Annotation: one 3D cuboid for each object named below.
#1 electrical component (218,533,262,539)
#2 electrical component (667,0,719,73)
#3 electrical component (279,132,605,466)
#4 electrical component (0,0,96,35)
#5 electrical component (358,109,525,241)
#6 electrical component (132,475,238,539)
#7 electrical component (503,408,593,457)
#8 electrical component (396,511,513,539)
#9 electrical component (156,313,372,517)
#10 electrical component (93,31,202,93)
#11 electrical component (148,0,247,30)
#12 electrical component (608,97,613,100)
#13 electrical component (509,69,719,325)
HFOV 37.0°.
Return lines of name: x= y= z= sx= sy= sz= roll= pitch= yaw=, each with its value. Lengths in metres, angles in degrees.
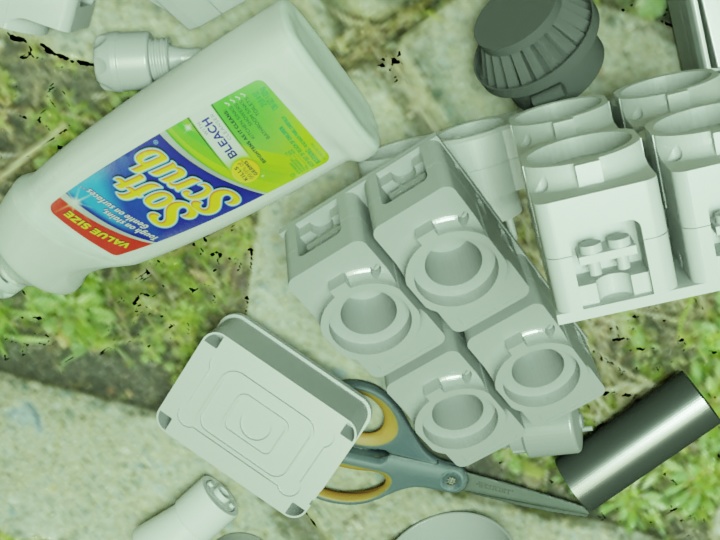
electrical component: x=-0.083 y=0.211 z=0.726 sx=0.055 sy=0.047 sz=0.055 roll=0 pitch=107 yaw=1
electrical component: x=0.207 y=-0.158 z=0.597 sx=0.062 sy=0.061 sz=0.096 roll=-16 pitch=106 yaw=6
electrical component: x=0.052 y=0.028 z=0.622 sx=0.105 sy=0.060 sz=0.186 roll=-31 pitch=125 yaw=16
electrical component: x=-0.197 y=-0.169 z=0.609 sx=0.089 sy=0.050 sz=0.055 roll=19 pitch=107 yaw=-4
electrical component: x=0.074 y=-0.049 z=0.639 sx=0.138 sy=0.052 sz=0.073 roll=-14 pitch=106 yaw=5
electrical component: x=-0.114 y=0.169 z=0.718 sx=0.065 sy=0.044 sz=0.044 roll=-43 pitch=102 yaw=8
electrical component: x=0.108 y=0.100 z=0.691 sx=0.078 sy=0.040 sz=0.040 roll=-9 pitch=107 yaw=18
electrical component: x=0.062 y=0.214 z=0.700 sx=0.099 sy=0.099 sz=0.064 roll=-18 pitch=112 yaw=7
electrical component: x=-0.058 y=0.088 z=0.672 sx=0.113 sy=0.057 sz=0.078 roll=34 pitch=104 yaw=3
electrical component: x=-0.123 y=-0.123 z=0.630 sx=0.061 sy=0.035 sz=0.035 roll=-3 pitch=107 yaw=0
electrical component: x=-0.097 y=-0.176 z=0.586 sx=0.061 sy=0.096 sz=0.061 roll=-27 pitch=75 yaw=9
electrical component: x=0.206 y=-0.054 z=0.631 sx=0.109 sy=0.056 sz=0.108 roll=-10 pitch=107 yaw=5
electrical component: x=0.131 y=-0.045 z=0.509 sx=0.105 sy=0.186 sz=0.060 roll=-13 pitch=106 yaw=9
